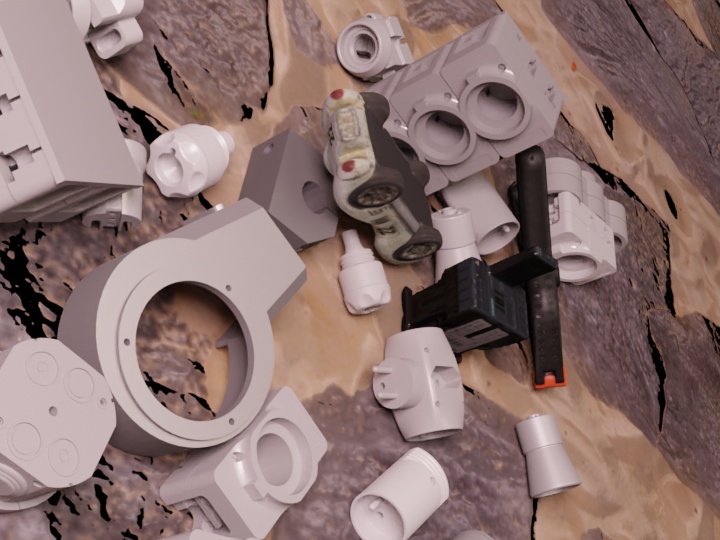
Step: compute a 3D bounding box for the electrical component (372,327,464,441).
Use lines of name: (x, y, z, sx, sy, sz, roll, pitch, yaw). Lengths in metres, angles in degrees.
electrical component: (0.036, 0.083, 0.787, 0.079, 0.043, 0.077, 10, 64, -49)

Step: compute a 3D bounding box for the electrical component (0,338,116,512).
electrical component: (-0.166, 0.075, 0.530, 0.080, 0.051, 0.080, 28, 51, -41)

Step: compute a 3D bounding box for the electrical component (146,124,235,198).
electrical component: (-0.105, -0.073, 0.694, 0.043, 0.043, 0.062, 62, 35, -7)

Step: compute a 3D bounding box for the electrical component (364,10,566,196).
electrical component: (0.072, -0.123, 0.852, 0.089, 0.150, 0.061, 50, 39, -22)

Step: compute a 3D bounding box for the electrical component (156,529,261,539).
electrical component: (-0.042, 0.219, 0.602, 0.186, 0.060, 0.105, 29, 51, -40)

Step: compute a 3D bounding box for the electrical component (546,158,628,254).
electrical component: (0.224, -0.077, 1.101, 0.138, 0.052, 0.073, 33, 48, -38)

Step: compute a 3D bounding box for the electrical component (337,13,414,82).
electrical component: (0.012, -0.185, 0.899, 0.055, 0.048, 0.066, -17, 85, -61)

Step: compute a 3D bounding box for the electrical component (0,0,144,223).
electrical component: (-0.193, -0.118, 0.557, 0.105, 0.060, 0.186, -19, 86, -81)

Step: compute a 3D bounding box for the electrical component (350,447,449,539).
electrical component: (0.033, 0.155, 0.744, 0.081, 0.043, 0.043, -29, 95, -54)

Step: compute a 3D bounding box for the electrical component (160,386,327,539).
electrical component: (-0.064, 0.115, 0.633, 0.050, 0.056, 0.089, 57, 37, -13)

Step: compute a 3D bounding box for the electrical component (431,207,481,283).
electrical component: (0.078, -0.019, 0.879, 0.044, 0.044, 0.065, -31, 115, -54)

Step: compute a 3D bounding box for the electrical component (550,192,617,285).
electrical component: (0.209, -0.026, 1.057, 0.089, 0.050, 0.055, 33, 48, -38)

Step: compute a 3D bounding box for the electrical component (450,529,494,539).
electrical component: (0.072, 0.215, 0.761, 0.055, 0.045, 0.045, -28, 94, -54)

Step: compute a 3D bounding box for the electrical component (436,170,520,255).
electrical component: (0.102, -0.049, 0.934, 0.077, 0.043, 0.079, 59, 0, 27)

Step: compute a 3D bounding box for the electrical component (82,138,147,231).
electrical component: (-0.146, -0.050, 0.633, 0.040, 0.040, 0.046, 14, 67, -48)

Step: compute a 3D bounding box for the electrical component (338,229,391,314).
electrical component: (0.000, 0.000, 0.794, 0.035, 0.035, 0.061, 1, 68, -51)

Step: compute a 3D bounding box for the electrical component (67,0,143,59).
electrical component: (-0.173, -0.163, 0.644, 0.078, 0.058, 0.057, 62, 34, -7)

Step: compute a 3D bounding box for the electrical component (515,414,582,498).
electrical component: (0.155, 0.154, 0.903, 0.044, 0.044, 0.065, 8, 61, -50)
